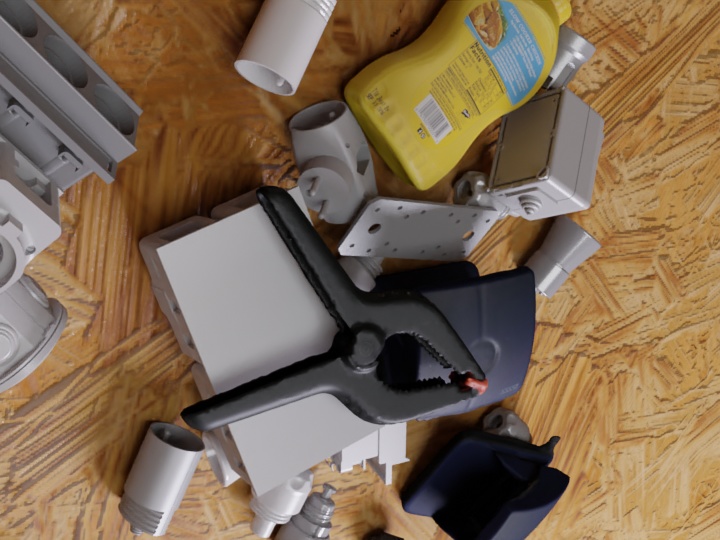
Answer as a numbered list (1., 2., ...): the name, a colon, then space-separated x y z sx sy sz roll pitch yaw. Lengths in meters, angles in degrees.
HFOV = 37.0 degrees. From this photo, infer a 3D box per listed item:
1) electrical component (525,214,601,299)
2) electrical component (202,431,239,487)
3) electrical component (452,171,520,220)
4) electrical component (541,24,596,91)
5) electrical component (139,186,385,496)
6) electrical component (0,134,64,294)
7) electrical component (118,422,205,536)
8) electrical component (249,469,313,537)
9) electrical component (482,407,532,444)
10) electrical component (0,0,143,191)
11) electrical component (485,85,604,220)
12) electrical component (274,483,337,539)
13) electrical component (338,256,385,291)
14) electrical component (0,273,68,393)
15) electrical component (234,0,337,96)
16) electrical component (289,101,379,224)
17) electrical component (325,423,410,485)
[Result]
1. electrical component: 0.163 -0.009 0.897 0.044 0.044 0.065 35 96 -35
2. electrical component: -0.086 0.133 0.815 0.055 0.045 0.045 -20 119 -21
3. electrical component: 0.104 -0.055 0.846 0.061 0.035 0.035 16 102 -37
4. electrical component: 0.152 -0.161 0.825 0.040 0.040 0.046 26 102 -35
5. electrical component: -0.069 0.046 0.754 0.105 0.060 0.186 -26 108 -21
6. electrical component: -0.274 -0.008 0.607 0.186 0.060 0.105 -37 126 8
7. electrical component: -0.150 0.157 0.790 0.043 0.043 0.081 18 101 -34
8. electrical component: -0.066 0.180 0.847 0.043 0.043 0.062 20 102 -34
9. electrical component: 0.136 0.148 0.953 0.035 0.035 0.061 -50 127 -2
10. electrical component: -0.194 -0.108 0.633 0.063 0.078 0.121 -29 128 19
11. electrical component: 0.143 -0.080 0.818 0.061 0.062 0.096 29 64 -35
12. electrical component: -0.042 0.210 0.875 0.040 0.040 0.078 23 98 -35
13. electrical component: 0.000 0.000 0.811 0.061 0.035 0.035 -43 125 -9
14. electrical component: -0.228 0.037 0.672 0.080 0.080 0.051 -41 119 -8
15. electrical component: -0.046 -0.161 0.707 0.043 0.043 0.081 32 75 -35
16. electrical component: -0.021 -0.066 0.748 0.043 0.079 0.077 -8 123 20
17. electrical component: 0.003 0.131 0.866 0.064 0.042 0.081 -10 115 -22
